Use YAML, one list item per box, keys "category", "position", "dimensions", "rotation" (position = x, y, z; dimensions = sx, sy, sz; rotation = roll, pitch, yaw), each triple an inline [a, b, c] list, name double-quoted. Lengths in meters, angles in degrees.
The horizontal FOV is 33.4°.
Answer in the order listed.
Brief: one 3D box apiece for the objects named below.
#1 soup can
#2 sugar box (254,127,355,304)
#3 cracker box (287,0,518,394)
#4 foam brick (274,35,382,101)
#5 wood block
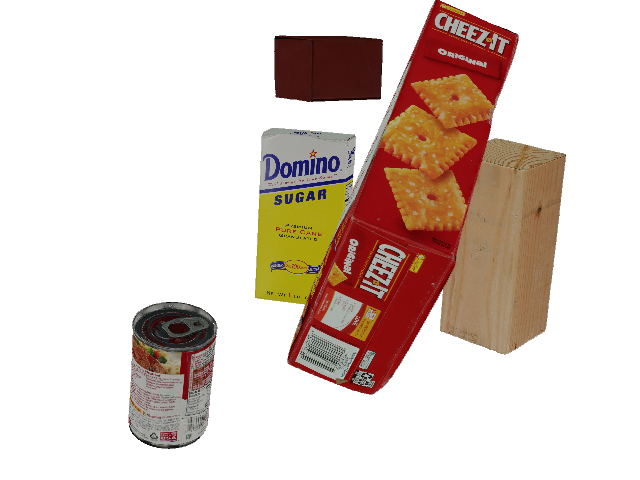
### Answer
- category: "soup can"
  position: [-0.122, 0.111, 0.878]
  dimensions: [0.068, 0.102, 0.068]
  rotation: [6, 29, -4]
- category: "sugar box"
  position: [-0.016, -0.024, 1.100]
  dimensions: [0.093, 0.176, 0.048]
  rotation: [6, 16, 13]
- category: "cracker box"
  position: [0.058, -0.028, 0.708]
  dimensions: [0.072, 0.213, 0.164]
  rotation: [23, -40, 1]
- category: "foam brick"
  position: [0.007, -0.144, 0.890]
  dimensions: [0.078, 0.051, 0.053]
  rotation: [-8, 16, -37]
- category: "wood block"
  position: [0.196, 0.005, 1.157]
  dimensions: [0.090, 0.206, 0.090]
  rotation: [19, 26, 37]
